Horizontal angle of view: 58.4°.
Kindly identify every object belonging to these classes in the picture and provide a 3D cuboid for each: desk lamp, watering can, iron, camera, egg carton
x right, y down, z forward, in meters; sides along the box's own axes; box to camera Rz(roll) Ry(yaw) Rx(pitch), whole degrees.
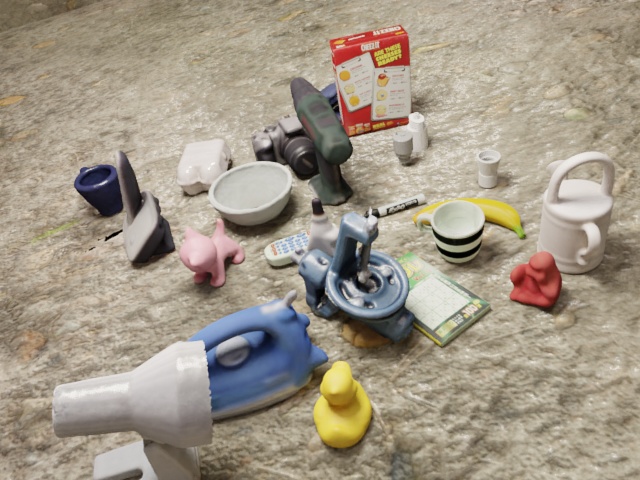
[{"bbox_3d":[-0.205,0.227,0.677,0.203,0.214,0.117,-17,40,-6],"label":"desk lamp"},{"bbox_3d":[0.389,-0.055,0.880,0.101,0.194,0.172,-22,41,-12],"label":"watering can"},{"bbox_3d":[-0.127,0.159,0.793,0.258,0.142,0.118,-21,41,-11],"label":"iron"},{"bbox_3d":[-0.065,-0.198,1.228,0.143,0.101,0.136,-20,41,-10],"label":"camera"},{"bbox_3d":[-0.251,-0.163,1.256,0.107,0.069,0.150,-7,40,6],"label":"egg carton"}]

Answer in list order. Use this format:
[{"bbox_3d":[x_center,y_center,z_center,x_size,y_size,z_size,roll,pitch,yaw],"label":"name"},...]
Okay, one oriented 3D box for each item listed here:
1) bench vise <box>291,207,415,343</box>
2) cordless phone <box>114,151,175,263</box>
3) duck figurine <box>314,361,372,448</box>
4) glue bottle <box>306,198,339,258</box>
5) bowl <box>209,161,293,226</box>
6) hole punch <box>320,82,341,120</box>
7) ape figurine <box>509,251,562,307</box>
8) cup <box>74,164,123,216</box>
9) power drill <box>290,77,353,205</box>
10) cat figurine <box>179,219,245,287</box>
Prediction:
[{"bbox_3d":[0.032,0.044,0.829,0.206,0.220,0.121,7,44,21],"label":"bench vise"},{"bbox_3d":[-0.348,-0.063,1.072,0.094,0.185,0.147,-23,41,-13],"label":"cordless phone"},{"bbox_3d":[0.026,0.208,0.744,0.077,0.086,0.104,-2,41,12],"label":"duck figurine"},{"bbox_3d":[0.008,0.003,0.919,0.078,0.173,0.037,13,46,27],"label":"glue bottle"},{"bbox_3d":[-0.129,-0.080,1.126,0.167,0.075,0.167,-7,40,6],"label":"bowl"},{"bbox_3d":[0.029,-0.348,1.388,0.100,0.091,0.109,20,49,32],"label":"hole punch"},{"bbox_3d":[0.324,0.054,0.848,0.076,0.092,0.077,-17,40,-6],"label":"ape figurine"},{"bbox_3d":[-0.466,-0.104,1.218,0.117,0.095,0.092,28,54,37],"label":"cup"},{"bbox_3d":[0.003,-0.183,1.111,0.076,0.209,0.229,-21,41,-10],"label":"power drill"},{"bbox_3d":[-0.196,0.017,0.994,0.067,0.118,0.128,9,44,23],"label":"cat figurine"}]
